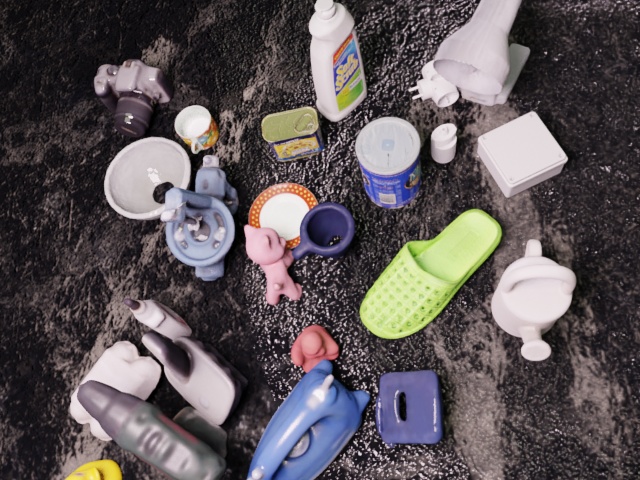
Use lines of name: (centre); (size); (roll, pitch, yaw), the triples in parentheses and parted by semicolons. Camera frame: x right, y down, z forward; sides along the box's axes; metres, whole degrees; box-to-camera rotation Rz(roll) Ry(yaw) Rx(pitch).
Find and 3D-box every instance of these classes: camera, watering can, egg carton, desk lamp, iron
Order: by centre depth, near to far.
watering can: (0.310, 0.082, 0.824); (0.101, 0.194, 0.173); (-18, 68, 4)
iron: (-0.043, 0.299, 0.839); (0.118, 0.142, 0.258); (35, 80, 20)
egg carton: (-0.337, 0.250, 0.951); (0.107, 0.069, 0.150); (30, 78, 19)
desk lamp: (0.281, -0.319, 0.969); (0.117, 0.214, 0.203); (24, 76, 18)
camera: (-0.383, -0.282, 1.140); (0.143, 0.101, 0.137); (3, 71, 12)

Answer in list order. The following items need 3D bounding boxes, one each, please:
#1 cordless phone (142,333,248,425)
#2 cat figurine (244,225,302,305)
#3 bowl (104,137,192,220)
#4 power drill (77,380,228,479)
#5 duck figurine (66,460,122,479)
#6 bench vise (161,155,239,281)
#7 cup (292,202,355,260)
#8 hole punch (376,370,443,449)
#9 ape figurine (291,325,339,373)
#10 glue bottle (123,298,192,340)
cordless phone: (-0.199, 0.207, 0.878); (0.147, 0.185, 0.094); (33, 79, 20)
cat figurine: (-0.082, 0.034, 0.957); (0.067, 0.118, 0.127); (-18, 68, 4)
bowl: (-0.310, -0.104, 1.074); (0.167, 0.075, 0.167); (-3, 69, 9)
power drill: (-0.224, 0.287, 0.840); (0.229, 0.209, 0.076); (28, 77, 19)
duck figurine: (-0.374, 0.390, 0.896); (0.104, 0.086, 0.077); (-35, 68, -3)
bench vise: (-0.214, -0.054, 0.959); (0.121, 0.220, 0.207); (-17, 68, 4)
cup: (0.009, 0.003, 0.964); (0.118, 0.095, 0.091); (-40, 68, -5)
hole punch: (0.132, 0.252, 0.851); (0.101, 0.091, 0.108); (-4, 69, 9)
ape figurine: (-0.010, 0.169, 0.907); (0.077, 0.092, 0.076); (4, 71, 12)
glue bottle: (-0.271, 0.122, 0.929); (0.078, 0.173, 0.037); (34, 79, 20)
